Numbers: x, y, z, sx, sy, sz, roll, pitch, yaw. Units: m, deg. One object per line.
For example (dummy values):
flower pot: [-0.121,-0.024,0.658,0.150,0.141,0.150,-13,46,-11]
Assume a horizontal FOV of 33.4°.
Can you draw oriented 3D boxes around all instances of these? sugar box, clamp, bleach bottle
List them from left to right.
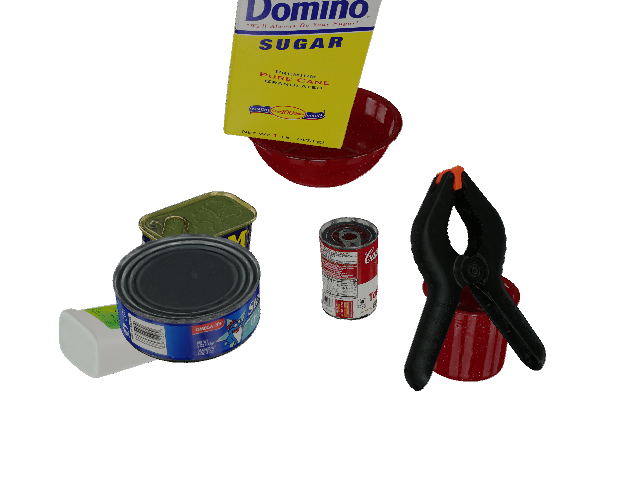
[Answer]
bleach bottle: [-0.199,0.106,1.366,0.250,0.068,0.103,-13,28,-39]
sugar box: [-0.015,-0.135,0.737,0.093,0.048,0.176,6,-29,-5]
clamp: [0.102,0.032,0.818,0.120,0.171,0.039,-15,-3,-29]

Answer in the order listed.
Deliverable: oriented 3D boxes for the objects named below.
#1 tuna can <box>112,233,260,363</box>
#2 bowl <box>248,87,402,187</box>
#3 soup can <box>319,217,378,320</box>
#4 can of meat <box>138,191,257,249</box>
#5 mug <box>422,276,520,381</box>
tuna can: [-0.078,0.033,0.629,0.086,0.034,0.086,0,34,0]
bowl: [0.001,-0.100,1.080,0.162,0.055,0.162,0,35,0]
soup can: [0.033,0.034,1.241,0.068,0.102,0.068,-1,31,0]
can of meat: [-0.107,0.016,0.916,0.058,0.084,0.101,32,38,33]
mug: [0.139,0.077,1.043,0.093,0.081,0.117,-2,27,-10]
